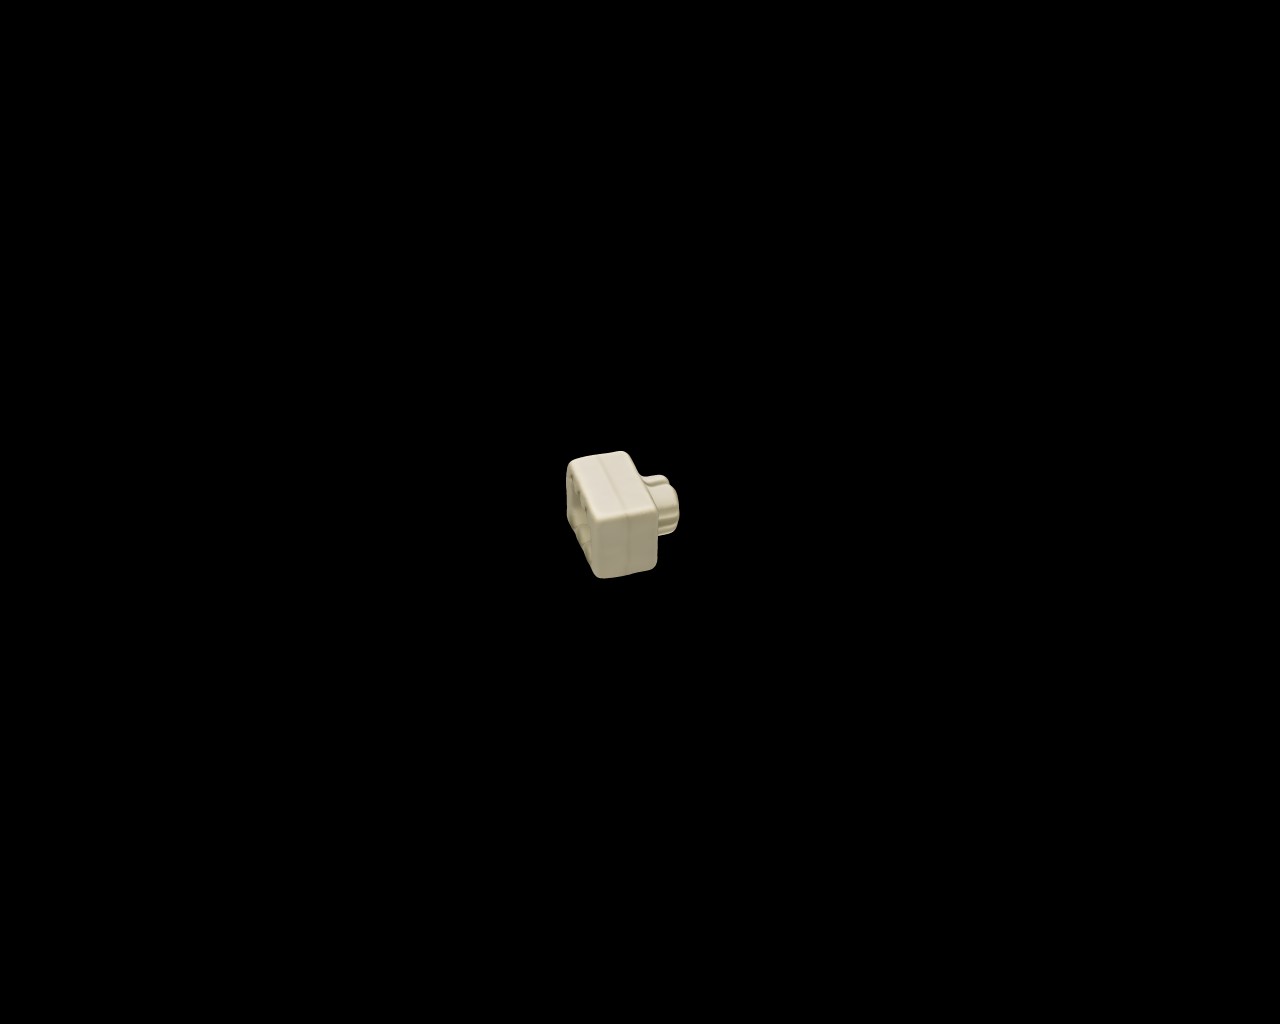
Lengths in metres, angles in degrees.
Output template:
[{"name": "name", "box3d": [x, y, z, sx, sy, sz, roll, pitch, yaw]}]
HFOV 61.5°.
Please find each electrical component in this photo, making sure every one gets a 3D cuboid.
[{"name": "electrical component", "box3d": [0.001, -0.003, 0.650, 0.077, 0.047, 0.066, -11, 39, -14]}]
